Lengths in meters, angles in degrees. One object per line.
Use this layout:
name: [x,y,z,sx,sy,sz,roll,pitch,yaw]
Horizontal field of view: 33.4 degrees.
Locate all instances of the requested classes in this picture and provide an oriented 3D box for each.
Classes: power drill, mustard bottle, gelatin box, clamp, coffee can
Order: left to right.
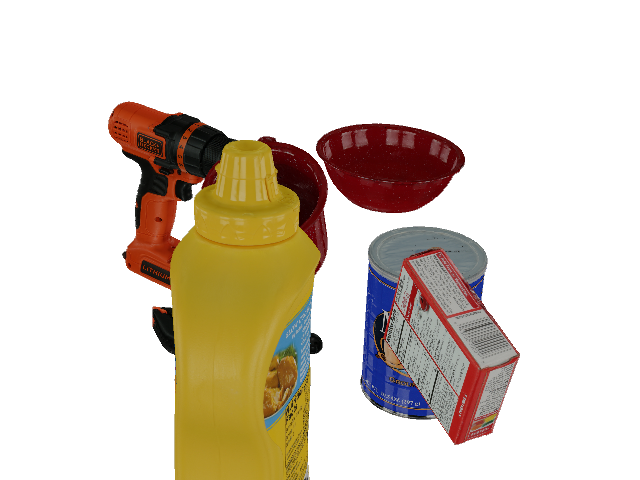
power drill: [-0.139,-0.038,1.100,0.185,0.188,0.057,23,33,28]
clamp: [-0.125,0.124,1.261,0.210,0.036,0.164,15,23,25]
mustard bottle: [-0.031,0.052,0.440,0.058,0.192,0.096,7,24,11]
coffee can: [0.090,0.072,0.950,0.103,0.140,0.103,2,28,-1]
gelatin box: [0.074,0.060,0.615,0.030,0.073,0.089,-15,50,-21]

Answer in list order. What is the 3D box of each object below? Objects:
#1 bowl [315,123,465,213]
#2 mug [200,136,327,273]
bowl: [0.073,-0.074,1.164,0.162,0.055,0.162,4,27,-2]
mug: [-0.039,-0.024,0.809,0.093,0.117,0.081,-7,-33,2]
